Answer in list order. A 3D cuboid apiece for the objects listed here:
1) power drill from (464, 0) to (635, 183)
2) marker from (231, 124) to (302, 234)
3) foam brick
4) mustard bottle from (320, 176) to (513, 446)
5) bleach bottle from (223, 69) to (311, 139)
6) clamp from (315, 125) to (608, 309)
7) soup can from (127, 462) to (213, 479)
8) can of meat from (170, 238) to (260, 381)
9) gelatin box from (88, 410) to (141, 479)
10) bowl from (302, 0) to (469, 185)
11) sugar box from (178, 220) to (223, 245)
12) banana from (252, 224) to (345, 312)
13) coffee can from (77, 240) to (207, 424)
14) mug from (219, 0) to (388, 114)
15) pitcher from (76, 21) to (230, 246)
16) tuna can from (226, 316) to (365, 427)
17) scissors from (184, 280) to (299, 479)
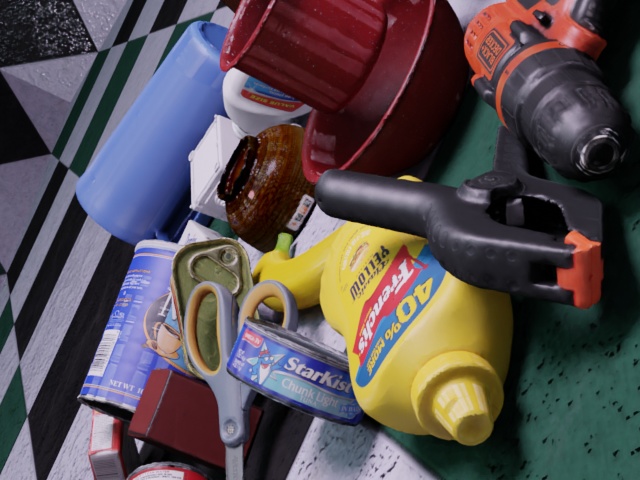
[{"bbox_3d":[0.143,-0.131,0.509,0.188,0.057,0.184,-58,20,20],"label":"power drill"},{"bbox_3d":[-0.049,-0.053,0.973,0.121,0.020,0.020,-56,21,24],"label":"marker"},{"bbox_3d":[-0.090,0.131,0.771,0.053,0.078,0.051,-17,50,63],"label":"foam brick"},{"bbox_3d":[0.051,0.042,0.540,0.096,0.058,0.192,-54,22,15],"label":"mustard bottle"},{"bbox_3d":[-0.016,-0.154,0.922,0.251,0.102,0.068,133,154,-57],"label":"bleach bottle"},{"bbox_3d":[0.086,-0.017,0.505,0.172,0.120,0.039,34,143,53],"label":"clamp"},{"bbox_3d":[-0.107,0.213,0.731,0.069,0.068,0.102,-51,24,35],"label":"soup can"},{"bbox_3d":[-0.080,0.055,0.807,0.084,0.057,0.102,141,119,-77],"label":"can of meat"},{"bbox_3d":[-0.180,0.194,0.939,0.073,0.030,0.089,-101,4,-57],"label":"gelatin box"},{"bbox_3d":[0.051,-0.099,0.714,0.162,0.055,0.162,-52,23,33],"label":"bowl"},{"bbox_3d":[-0.140,0.073,1.021,0.176,0.048,0.093,-60,20,3],"label":"sugar box"},{"bbox_3d":[-0.012,0.018,0.762,0.198,0.037,0.069,-7,64,68],"label":"banana"},{"bbox_3d":[-0.129,0.084,0.890,0.103,0.102,0.140,-22,47,63],"label":"coffee can"},{"bbox_3d":[-0.014,-0.134,0.713,0.117,0.081,0.093,-15,53,65],"label":"mug"},{"bbox_3d":[-0.150,-0.108,1.171,0.243,0.149,0.145,-53,6,24],"label":"pitcher"},{"bbox_3d":[-0.010,0.076,0.616,0.034,0.086,0.086,-67,19,-1],"label":"tuna can"},{"bbox_3d":[-0.042,0.113,0.708,0.096,0.016,0.202,-27,63,21],"label":"scissors"}]
